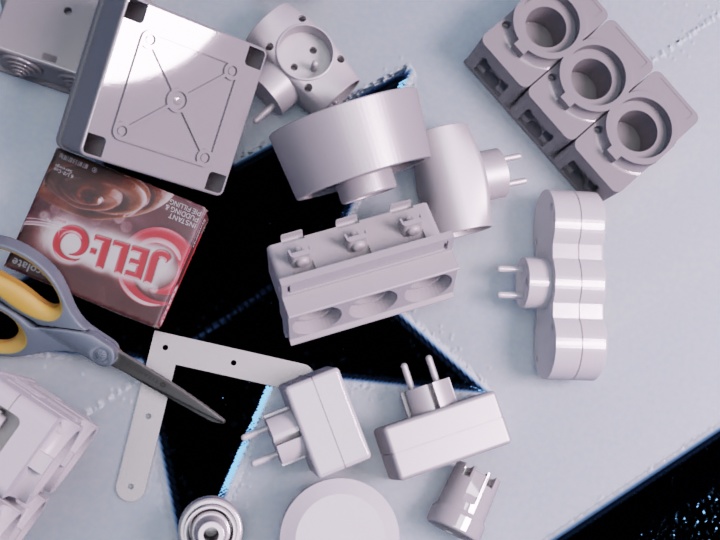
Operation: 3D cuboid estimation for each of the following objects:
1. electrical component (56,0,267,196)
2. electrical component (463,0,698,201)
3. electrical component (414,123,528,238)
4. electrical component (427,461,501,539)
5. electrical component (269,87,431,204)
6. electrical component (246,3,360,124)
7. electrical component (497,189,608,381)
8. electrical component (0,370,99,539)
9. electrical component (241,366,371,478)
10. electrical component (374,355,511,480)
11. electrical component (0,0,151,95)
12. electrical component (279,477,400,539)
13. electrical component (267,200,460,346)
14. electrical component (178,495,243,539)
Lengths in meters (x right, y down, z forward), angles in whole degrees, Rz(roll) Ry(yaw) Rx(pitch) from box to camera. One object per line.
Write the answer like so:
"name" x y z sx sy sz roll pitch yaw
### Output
"electrical component" -0.133 -0.117 0.724 0.109 0.056 0.108 16 94 -35
"electrical component" 0.164 -0.135 0.799 0.089 0.062 0.150 -41 89 -12
"electrical component" 0.084 -0.067 0.786 0.079 0.044 0.077 -12 85 -12
"electrical component" 0.074 0.162 0.755 0.040 0.040 0.046 28 73 -4
"electrical component" -0.003 -0.080 0.746 0.108 0.108 0.060 -18 91 -11
"electrical component" -0.054 -0.139 0.776 0.079 0.044 0.077 -43 90 -11
"electrical component" 0.135 0.010 0.778 0.074 0.052 0.138 2 82 -8
"electrical component" -0.217 0.121 0.642 0.060 0.186 0.105 34 79 -2
"electrical component" -0.042 0.110 0.738 0.077 0.047 0.065 -21 90 -11
"electrical component" 0.051 0.098 0.756 0.083 0.047 0.075 -17 83 -11
"electrical component" -0.203 -0.174 0.756 0.100 0.048 0.099 18 80 -6
"electrical component" -0.016 0.181 0.732 0.080 0.051 0.080 1 82 -8
"electrical component" 0.000 0.000 0.753 0.121 0.078 0.063 -16 63 -10
"electrical component" -0.099 0.173 0.715 0.043 0.062 0.043 1 82 -8
